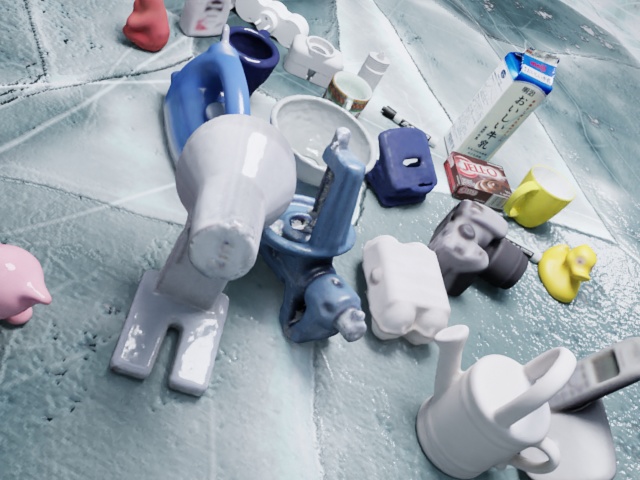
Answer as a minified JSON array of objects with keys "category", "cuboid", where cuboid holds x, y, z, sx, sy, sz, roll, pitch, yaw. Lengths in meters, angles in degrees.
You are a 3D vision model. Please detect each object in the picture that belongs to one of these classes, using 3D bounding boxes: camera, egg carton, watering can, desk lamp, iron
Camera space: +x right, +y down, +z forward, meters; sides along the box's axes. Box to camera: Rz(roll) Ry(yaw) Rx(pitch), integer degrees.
[{"category":"camera","cuboid":[0.238,0.018,0.843,0.137,0.100,0.143,33,43,-1]},{"category":"egg carton","cuboid":[0.107,0.063,0.746,0.107,0.069,0.150,12,48,-22]},{"category":"watering can","cuboid":[0.188,0.170,0.610,0.173,0.194,0.101,32,43,-3]},{"category":"desk lamp","cuboid":[-0.105,0.009,0.558,0.118,0.213,0.203,20,45,-15]},{"category":"iron","cuboid":[-0.123,-0.153,0.742,0.119,0.141,0.258,2,52,-30]}]

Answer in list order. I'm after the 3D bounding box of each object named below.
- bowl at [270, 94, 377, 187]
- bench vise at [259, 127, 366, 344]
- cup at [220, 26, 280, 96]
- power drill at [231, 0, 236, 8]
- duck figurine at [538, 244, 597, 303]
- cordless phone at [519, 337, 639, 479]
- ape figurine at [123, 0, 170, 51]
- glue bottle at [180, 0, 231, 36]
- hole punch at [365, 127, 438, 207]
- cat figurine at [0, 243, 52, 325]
[{"category":"bowl","cuboid":[-0.005,-0.133,0.846,0.168,0.074,0.167,17,46,-18]},{"category":"bench vise","cuboid":[0.014,-0.002,0.636,0.122,0.219,0.207,-27,70,-43]},{"category":"cup","cuboid":[-0.115,-0.270,0.884,0.092,0.095,0.118,29,43,-6]},{"category":"power drill","cuboid":[-0.144,-0.515,0.998,0.075,0.208,0.230,38,43,4]},{"category":"duck figurine","cuboid":[0.414,0.040,0.942,0.078,0.086,0.104,23,44,-12]},{"category":"cordless phone","cuboid":[0.315,0.202,0.667,0.094,0.185,0.147,19,45,-16]},{"category":"ape figurine","cuboid":[-0.258,-0.338,0.859,0.076,0.092,0.078,41,43,7]},{"category":"glue bottle","cuboid":[-0.168,-0.407,0.914,0.078,0.173,0.037,-25,68,-43]},{"category":"hole punch","cuboid":[0.134,-0.116,0.904,0.109,0.091,0.101,-11,59,-37]},{"category":"cat figurine","cuboid":[-0.288,0.026,0.502,0.067,0.117,0.127,-20,65,-41]}]
